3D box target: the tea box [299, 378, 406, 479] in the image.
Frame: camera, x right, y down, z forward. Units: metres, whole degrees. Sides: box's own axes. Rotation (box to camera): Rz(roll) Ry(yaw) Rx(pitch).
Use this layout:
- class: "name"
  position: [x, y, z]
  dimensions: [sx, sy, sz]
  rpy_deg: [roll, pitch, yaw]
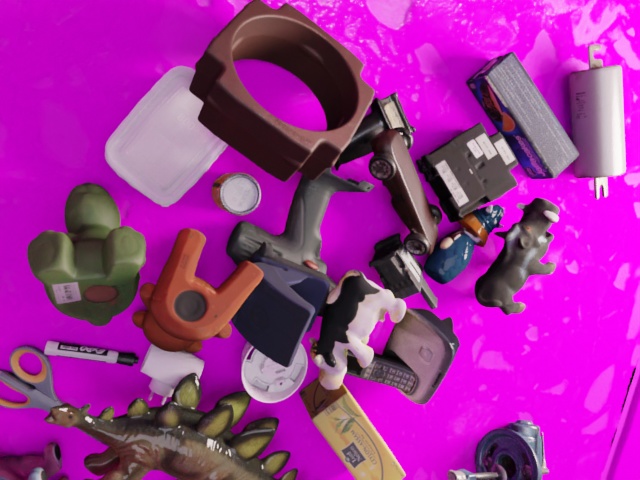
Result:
- class: "tea box"
  position: [0.047, 0.290, 0.809]
  dimensions: [0.068, 0.098, 0.169]
  rpy_deg: [-34, 106, -7]

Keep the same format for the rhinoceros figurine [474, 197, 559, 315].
- class: "rhinoceros figurine"
  position: [0.306, 0.024, 0.838]
  dimensions: [0.112, 0.073, 0.190]
  rpy_deg: [31, 93, -34]

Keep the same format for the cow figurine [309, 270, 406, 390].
- class: "cow figurine"
  position: [0.032, 0.126, 0.739]
  dimensions: [0.098, 0.068, 0.167]
  rpy_deg: [32, 97, -21]

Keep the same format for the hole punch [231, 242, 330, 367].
- class: "hole punch"
  position: [-0.059, 0.090, 0.708]
  dimensions: [0.116, 0.092, 0.142]
  rpy_deg: [21, 124, 0]

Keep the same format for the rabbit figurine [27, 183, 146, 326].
- class: "rabbit figurine"
  position: [-0.273, 0.009, 0.674]
  dimensions: [0.121, 0.170, 0.159]
  rpy_deg: [-11, 141, -11]

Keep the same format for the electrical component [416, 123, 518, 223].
- class: "electrical component"
  position: [0.230, -0.106, 0.813]
  dimensions: [0.134, 0.058, 0.115]
  rpy_deg: [-30, 93, -8]

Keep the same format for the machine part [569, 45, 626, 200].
- class: "machine part"
  position: [0.442, -0.186, 0.858]
  dimensions: [0.079, 0.079, 0.243]
  rpy_deg: [-10, 100, -13]

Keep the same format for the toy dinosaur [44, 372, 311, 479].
- class: "toy dinosaur"
  position: [-0.150, 0.308, 0.743]
  dimensions: [0.198, 0.105, 0.470]
  rpy_deg: [-49, 123, 1]

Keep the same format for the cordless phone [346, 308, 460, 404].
- class: "cordless phone"
  position: [0.099, 0.159, 0.803]
  dimensions: [0.184, 0.089, 0.146]
  rpy_deg: [14, 126, -2]

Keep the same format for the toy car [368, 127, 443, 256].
- class: "toy car"
  position: [0.124, -0.066, 0.777]
  dimensions: [0.201, 0.053, 0.089]
  rpy_deg: [62, 38, -30]

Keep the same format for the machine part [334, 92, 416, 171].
- class: "machine part"
  position: [0.071, -0.155, 0.789]
  dimensions: [0.139, 0.039, 0.084]
  rpy_deg: [-34, 112, -10]

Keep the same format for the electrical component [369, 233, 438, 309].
- class: "electrical component"
  position: [0.127, 0.056, 0.806]
  dimensions: [0.048, 0.075, 0.119]
  rpy_deg: [-27, 109, 26]

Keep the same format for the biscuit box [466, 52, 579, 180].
- class: "biscuit box"
  position: [0.315, -0.187, 0.834]
  dimensions: [0.063, 0.059, 0.202]
  rpy_deg: [-42, 105, -8]

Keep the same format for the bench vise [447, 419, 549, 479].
- class: "bench vise"
  position: [0.291, 0.403, 0.864]
  dimensions: [0.240, 0.129, 0.223]
  rpy_deg: [15, 86, -33]

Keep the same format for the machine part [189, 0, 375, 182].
- class: "machine part"
  position: [-0.045, -0.187, 0.682]
  dimensions: [0.201, 0.087, 0.201]
  rpy_deg: [36, 53, -12]

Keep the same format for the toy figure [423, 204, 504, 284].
- class: "toy figure"
  position: [0.225, 0.000, 0.837]
  dimensions: [0.058, 0.064, 0.154]
  rpy_deg: [39, 80, 23]

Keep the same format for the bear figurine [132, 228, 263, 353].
- class: "bear figurine"
  position: [-0.168, 0.081, 0.695]
  dimensions: [0.120, 0.196, 0.132]
  rpy_deg: [31, 70, -10]

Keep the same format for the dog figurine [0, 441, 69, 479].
- class: "dog figurine"
  position: [-0.445, 0.352, 0.690]
  dimensions: [0.219, 0.108, 0.191]
  rpy_deg: [-11, 102, -8]

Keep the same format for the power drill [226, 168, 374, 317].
- class: "power drill"
  position: [-0.002, -0.002, 0.774]
  dimensions: [0.232, 0.086, 0.207]
  rpy_deg: [26, 98, -14]
